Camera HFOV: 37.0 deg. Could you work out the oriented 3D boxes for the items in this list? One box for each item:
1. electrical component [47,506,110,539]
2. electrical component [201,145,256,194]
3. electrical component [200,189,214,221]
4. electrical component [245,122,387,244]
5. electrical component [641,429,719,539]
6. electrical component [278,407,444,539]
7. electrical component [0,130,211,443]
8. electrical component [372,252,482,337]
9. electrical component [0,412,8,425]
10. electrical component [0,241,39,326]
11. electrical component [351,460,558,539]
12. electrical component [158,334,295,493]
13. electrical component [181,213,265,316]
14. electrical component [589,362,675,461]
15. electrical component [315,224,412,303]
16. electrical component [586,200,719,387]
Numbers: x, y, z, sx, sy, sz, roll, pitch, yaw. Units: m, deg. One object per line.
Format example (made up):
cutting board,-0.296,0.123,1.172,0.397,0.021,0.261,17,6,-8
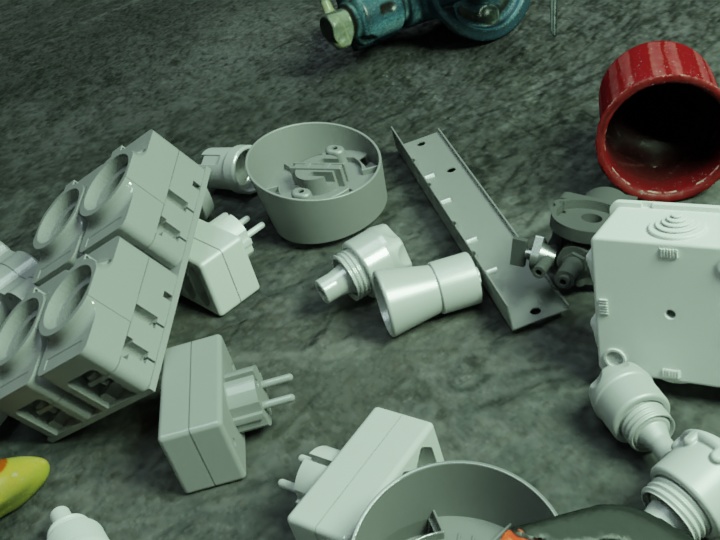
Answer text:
electrical component,-0.157,0.151,0.591,0.035,0.035,0.061,-30,34,-17
electrical component,-0.106,-0.084,0.889,0.046,0.040,0.040,7,41,40
electrical component,-0.154,-0.054,0.853,0.057,0.058,0.078,-35,38,-18
electrical component,-0.030,-0.067,0.809,0.099,0.064,0.099,-12,35,8
electrical component,0.153,0.109,0.505,0.062,0.048,0.048,-37,38,-14
electrical component,-0.009,0.115,0.564,0.076,0.047,0.083,11,44,36
electrical component,-0.171,0.005,0.707,0.105,0.060,0.186,-27,40,34
electrical component,0.045,0.013,0.687,0.065,0.044,0.044,-16,34,-6
electrical component,-0.282,0.084,0.715,0.108,0.060,0.108,-12,35,8
electrical component,-0.266,0.026,0.795,0.138,0.052,0.074,18,48,41
electrical component,0.044,0.143,0.480,0.099,0.064,0.099,-1,37,0
electrical component,-0.076,0.079,0.642,0.076,0.047,0.083,-16,35,3
electrical component,-0.104,-0.017,0.788,0.076,0.047,0.083,-38,39,-27
electrical component,0.146,0.077,0.559,0.035,0.035,0.061,-21,37,-5
electrical component,0.000,0.000,0.722,0.062,0.043,0.043,-30,36,-15
electrical component,0.174,0.014,0.579,0.100,0.099,0.048,6,29,31
